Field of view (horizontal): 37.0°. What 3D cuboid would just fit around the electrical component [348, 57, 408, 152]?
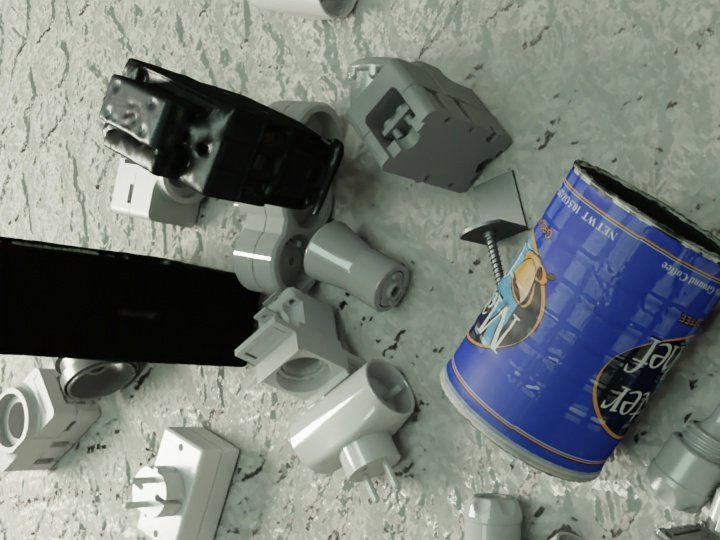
[{"bbox_3d":[0.015,-0.110,0.721,0.048,0.048,0.062,5,95,40],"label":"electrical component"}]

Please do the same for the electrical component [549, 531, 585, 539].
[{"bbox_3d":[0.091,0.180,0.602,0.079,0.044,0.077,32,107,-5],"label":"electrical component"}]

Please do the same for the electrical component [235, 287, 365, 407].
[{"bbox_3d":[-0.041,0.050,0.729,0.042,0.081,0.063,-39,39,28],"label":"electrical component"}]

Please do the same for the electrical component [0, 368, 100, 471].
[{"bbox_3d":[-0.275,0.128,0.916,0.089,0.056,0.050,-44,59,26],"label":"electrical component"}]

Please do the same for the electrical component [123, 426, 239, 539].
[{"bbox_3d":[-0.141,0.162,0.789,0.047,0.076,0.083,22,98,39],"label":"electrical component"}]

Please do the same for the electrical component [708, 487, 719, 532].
[{"bbox_3d":[0.211,0.110,0.530,0.066,0.048,0.055,25,107,39],"label":"electrical component"}]

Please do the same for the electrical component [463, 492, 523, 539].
[{"bbox_3d":[0.078,0.165,0.637,0.035,0.035,0.061,0,87,39],"label":"electrical component"}]

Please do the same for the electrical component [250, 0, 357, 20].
[{"bbox_3d":[-0.038,-0.225,0.779,0.077,0.043,0.079,18,96,39],"label":"electrical component"}]

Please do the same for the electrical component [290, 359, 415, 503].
[{"bbox_3d":[0.002,0.112,0.701,0.077,0.043,0.079,-41,61,28],"label":"electrical component"}]

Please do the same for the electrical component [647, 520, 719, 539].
[{"bbox_3d":[0.180,0.180,0.534,0.096,0.062,0.061,39,108,36],"label":"electrical component"}]

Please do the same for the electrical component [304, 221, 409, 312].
[{"bbox_3d":[0.000,0.000,0.720,0.065,0.044,0.044,31,104,33],"label":"electrical component"}]

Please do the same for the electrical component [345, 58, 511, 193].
[{"bbox_3d":[0.041,-0.091,0.666,0.050,0.089,0.055,-47,58,25],"label":"electrical component"}]

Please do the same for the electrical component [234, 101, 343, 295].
[{"bbox_3d":[-0.063,-0.053,0.770,0.074,0.052,0.138,10,90,40],"label":"electrical component"}]

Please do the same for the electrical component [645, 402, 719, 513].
[{"bbox_3d":[0.179,0.095,0.565,0.035,0.035,0.061,39,106,36],"label":"electrical component"}]

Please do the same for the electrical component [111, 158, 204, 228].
[{"bbox_3d":[-0.152,-0.082,0.848,0.056,0.050,0.089,12,92,40],"label":"electrical component"}]
